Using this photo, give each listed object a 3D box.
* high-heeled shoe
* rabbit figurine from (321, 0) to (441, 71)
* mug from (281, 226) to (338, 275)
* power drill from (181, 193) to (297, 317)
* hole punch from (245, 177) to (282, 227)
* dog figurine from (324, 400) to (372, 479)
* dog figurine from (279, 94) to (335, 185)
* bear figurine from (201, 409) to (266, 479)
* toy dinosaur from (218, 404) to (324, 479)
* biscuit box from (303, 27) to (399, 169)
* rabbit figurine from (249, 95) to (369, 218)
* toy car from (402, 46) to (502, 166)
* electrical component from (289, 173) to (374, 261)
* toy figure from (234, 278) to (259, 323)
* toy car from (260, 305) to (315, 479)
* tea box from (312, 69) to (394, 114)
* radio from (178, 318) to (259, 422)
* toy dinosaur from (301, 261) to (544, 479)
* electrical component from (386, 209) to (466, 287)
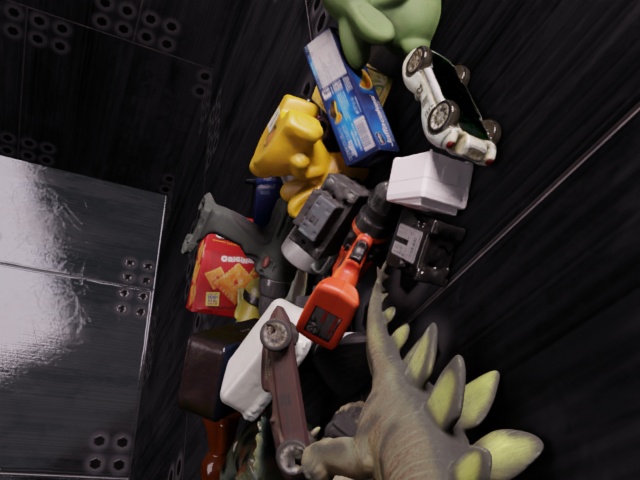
[{"bbox_3d":[0.027,0.148,0.772,0.249,0.086,0.145,-29,16,38],"label":"high-heeled shoe"},{"bbox_3d":[0.071,-0.318,0.757,0.121,0.170,0.159,147,133,-60],"label":"rabbit figurine"},{"bbox_3d":[-0.002,-0.003,0.877,0.107,0.081,0.110,-59,32,20],"label":"mug"},{"bbox_3d":[-0.132,0.021,0.944,0.086,0.207,0.232,-133,64,-75],"label":"power drill"},{"bbox_3d":[-0.074,-0.056,1.016,0.115,0.142,0.092,106,164,-44],"label":"hole punch"},{"bbox_3d":[0.029,0.306,0.627,0.172,0.121,0.191,-54,17,36],"label":"dog figurine"},{"bbox_3d":[-0.022,-0.165,0.975,0.219,0.109,0.191,-91,-14,-73],"label":"dog figurine"},{"bbox_3d":[-0.168,0.388,1.035,0.120,0.132,0.195,171,92,-71],"label":"bear figurine"},{"bbox_3d":[-0.089,0.348,0.847,0.405,0.131,0.192,-28,40,67],"label":"toy dinosaur"},{"bbox_3d":[0.045,-0.203,0.781,0.059,0.063,0.202,-27,77,36],"label":"biscuit box"},{"bbox_3d":[-0.009,-0.112,0.820,0.162,0.173,0.122,-62,25,18],"label":"rabbit figurine"},{"bbox_3d":[0.145,-0.156,0.616,0.056,0.073,0.202,-53,32,38],"label":"toy car"},{"bbox_3d":[0.019,-0.033,0.761,0.058,0.134,0.114,36,108,18],"label":"electrical component"},{"bbox_3d":[-0.129,0.165,1.082,0.089,0.082,0.180,4,75,53],"label":"toy figure"},{"bbox_3d":[-0.043,0.180,0.643,0.089,0.053,0.202,53,-154,-79],"label":"toy car"},{"bbox_3d":[0.050,-0.252,0.905,0.170,0.068,0.098,-120,47,-60],"label":"tea box"},{"bbox_3d":[-0.145,0.217,0.926,0.229,0.073,0.131,4,-81,-68],"label":"radio"},{"bbox_3d":[0.085,0.188,0.498,0.198,0.105,0.472,-48,30,16],"label":"toy dinosaur"},{"bbox_3d":[0.114,0.003,0.638,0.119,0.048,0.074,41,114,63],"label":"electrical component"}]
